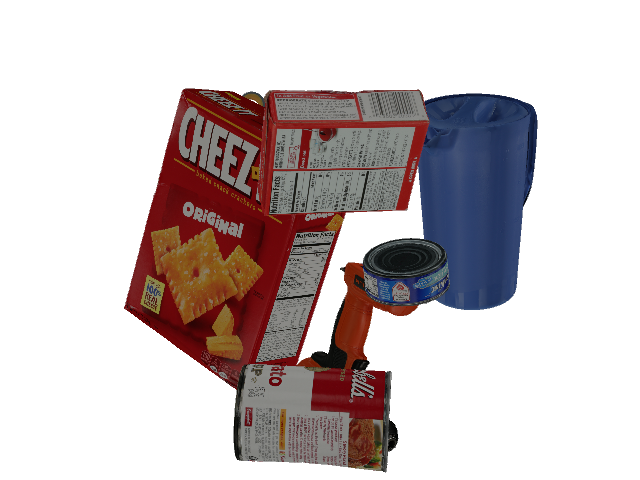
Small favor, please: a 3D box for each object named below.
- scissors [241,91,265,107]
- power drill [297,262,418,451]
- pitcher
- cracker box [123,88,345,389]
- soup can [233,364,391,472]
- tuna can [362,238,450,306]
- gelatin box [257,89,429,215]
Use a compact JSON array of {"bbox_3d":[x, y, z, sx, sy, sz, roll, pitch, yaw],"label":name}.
[{"bbox_3d":[-0.045,-0.062,1.134,0.096,0.202,0.016,-9,-8,-11],"label":"scissors"},{"bbox_3d":[0.052,0.133,1.249,0.057,0.188,0.185,13,13,-41],"label":"power drill"},{"bbox_3d":[0.188,-0.049,1.269,0.149,0.243,0.145,-2,24,5],"label":"pitcher"},{"bbox_3d":[-0.073,-0.002,0.911,0.164,0.214,0.071,31,22,35],"label":"cracker box"},{"bbox_3d":[-0.004,0.120,0.727,0.102,0.068,0.068,3,0,4],"label":"soup can"},{"bbox_3d":[0.085,0.030,1.062,0.086,0.034,0.086,-6,26,3],"label":"tuna can"},{"bbox_3d":[0.011,-0.050,0.602,0.089,0.030,0.073,-2,-40,-9],"label":"gelatin box"}]
